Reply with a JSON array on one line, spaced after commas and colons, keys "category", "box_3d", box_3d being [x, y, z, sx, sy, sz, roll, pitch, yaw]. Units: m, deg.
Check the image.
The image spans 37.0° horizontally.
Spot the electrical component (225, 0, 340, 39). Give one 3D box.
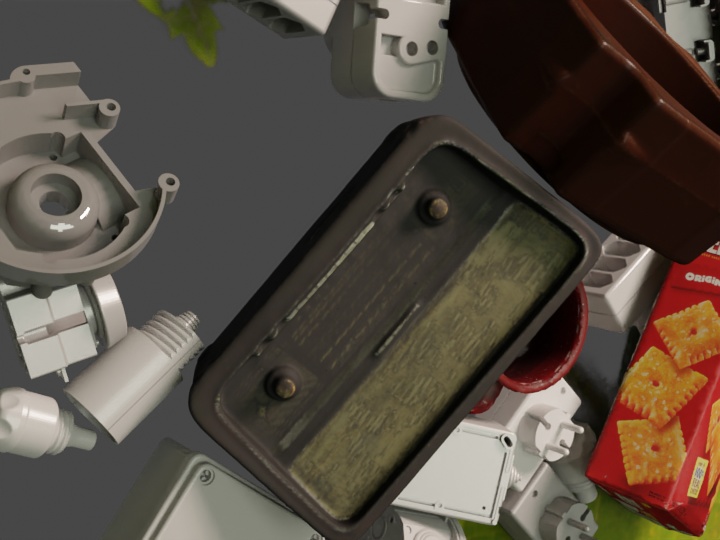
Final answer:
[{"category": "electrical component", "box_3d": [-0.042, -0.185, 0.624, 0.066, 0.047, 0.076, 28, 82, -34]}]

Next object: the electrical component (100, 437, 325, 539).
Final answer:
[{"category": "electrical component", "box_3d": [-0.094, 0.172, 0.634, 0.109, 0.056, 0.108, 39, 75, -32]}]

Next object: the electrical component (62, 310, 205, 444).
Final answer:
[{"category": "electrical component", "box_3d": [-0.122, 0.054, 0.606, 0.081, 0.043, 0.043, -46, 119, -20]}]

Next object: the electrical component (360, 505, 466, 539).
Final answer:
[{"category": "electrical component", "box_3d": [0.031, 0.194, 0.709, 0.051, 0.080, 0.080, 16, 87, -29]}]

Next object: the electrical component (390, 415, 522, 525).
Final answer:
[{"category": "electrical component", "box_3d": [0.059, 0.126, 0.712, 0.096, 0.061, 0.061, 13, 90, -8]}]

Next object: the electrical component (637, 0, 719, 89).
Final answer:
[{"category": "electrical component", "box_3d": [0.252, -0.167, 0.812, 0.063, 0.078, 0.121, -11, 105, -2]}]

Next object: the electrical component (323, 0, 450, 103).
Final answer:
[{"category": "electrical component", "box_3d": [0.016, -0.152, 0.661, 0.054, 0.059, 0.095, 0, 96, -34]}]

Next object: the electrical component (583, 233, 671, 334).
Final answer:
[{"category": "electrical component", "box_3d": [0.210, 0.018, 0.823, 0.083, 0.047, 0.075, -44, 118, -21]}]

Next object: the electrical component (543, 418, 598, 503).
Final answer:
[{"category": "electrical component", "box_3d": [0.163, 0.147, 0.812, 0.043, 0.043, 0.062, -34, 115, -26]}]

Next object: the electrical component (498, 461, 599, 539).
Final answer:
[{"category": "electrical component", "box_3d": [0.144, 0.183, 0.785, 0.047, 0.076, 0.083, -50, 120, -18]}]

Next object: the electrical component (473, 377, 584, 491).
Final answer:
[{"category": "electrical component", "box_3d": [0.126, 0.112, 0.762, 0.083, 0.076, 0.047, -52, 121, -17]}]

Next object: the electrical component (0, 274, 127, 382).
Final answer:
[{"category": "electrical component", "box_3d": [-0.159, 0.025, 0.577, 0.055, 0.048, 0.066, -19, 107, -23]}]

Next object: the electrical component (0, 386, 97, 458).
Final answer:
[{"category": "electrical component", "box_3d": [-0.172, 0.085, 0.583, 0.061, 0.035, 0.035, 23, 83, -36]}]
